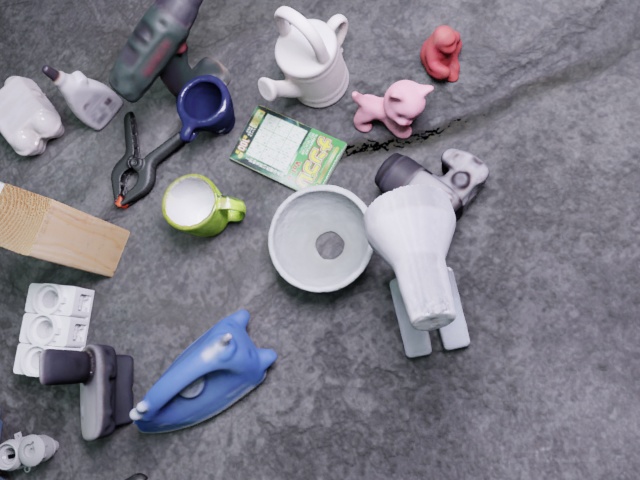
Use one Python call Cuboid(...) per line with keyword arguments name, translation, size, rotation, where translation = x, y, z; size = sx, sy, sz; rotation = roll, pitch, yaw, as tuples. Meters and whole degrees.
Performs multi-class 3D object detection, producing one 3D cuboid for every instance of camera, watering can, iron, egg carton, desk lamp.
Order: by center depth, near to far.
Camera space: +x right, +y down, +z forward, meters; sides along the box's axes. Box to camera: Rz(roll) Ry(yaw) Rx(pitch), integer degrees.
Cuboid(name="desk lamp", translation=(0.140, 0.049, 0.777), size=(0.118, 0.214, 0.203), rotation=(-15, 75, 9))
Cuboid(name="iron", translation=(-0.199, 0.215, 0.853), size=(0.258, 0.141, 0.118), rotation=(-39, 73, 2))
Cuboid(name="camera", translation=(0.160, -0.086, 0.861), size=(0.136, 0.101, 0.143), rotation=(39, 88, 17))
Cuboid(name="watering can", translation=(-0.022, -0.286, 0.896), size=(0.100, 0.194, 0.173), rotation=(20, 83, 16))
Cuboid(name="egg carton", translation=(-0.547, -0.231, 1.063), size=(0.107, 0.069, 0.150), rotation=(-43, 73, 1))

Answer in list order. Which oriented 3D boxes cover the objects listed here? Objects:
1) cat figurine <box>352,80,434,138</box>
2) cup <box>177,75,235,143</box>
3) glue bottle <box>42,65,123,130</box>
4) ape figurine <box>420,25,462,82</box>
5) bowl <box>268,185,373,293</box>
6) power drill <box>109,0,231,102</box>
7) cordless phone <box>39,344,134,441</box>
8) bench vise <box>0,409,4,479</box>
Cuboid(name="cat figurine", translation=(0.110, -0.212, 0.891), size=(0.127, 0.118, 0.067), rotation=(10, 80, 14))
Cuboid(name="cup", translation=(-0.187, -0.205, 0.966), size=(0.091, 0.095, 0.118), rotation=(25, 84, 16))
Cuboid(name="glue bottle", translation=(-0.415, -0.255, 0.985), size=(0.037, 0.173, 0.078), rotation=(41, 89, 17))
Cuboid(name="ape figurine", translation=(0.195, -0.303, 0.906), size=(0.076, 0.092, 0.078), rotation=(39, 88, 17))
Cuboid(name="bowl", translation=(0.008, 0.003, 0.889), size=(0.167, 0.075, 0.167), rotation=(-3, 77, 12))
Cuboid(name="power drill", translation=(-0.229, -0.305, 0.937), size=(0.075, 0.209, 0.230), rotation=(41, 89, 17))
Cuboid(name="cordless phone", translation=(-0.366, 0.230, 0.863), size=(0.094, 0.185, 0.147), rotation=(-12, 76, 10))
Cuboid(name="bench vise", translation=(-0.557, 0.354, 0.859), size=(0.121, 0.220, 0.207), rotation=(-30, 73, 5))
